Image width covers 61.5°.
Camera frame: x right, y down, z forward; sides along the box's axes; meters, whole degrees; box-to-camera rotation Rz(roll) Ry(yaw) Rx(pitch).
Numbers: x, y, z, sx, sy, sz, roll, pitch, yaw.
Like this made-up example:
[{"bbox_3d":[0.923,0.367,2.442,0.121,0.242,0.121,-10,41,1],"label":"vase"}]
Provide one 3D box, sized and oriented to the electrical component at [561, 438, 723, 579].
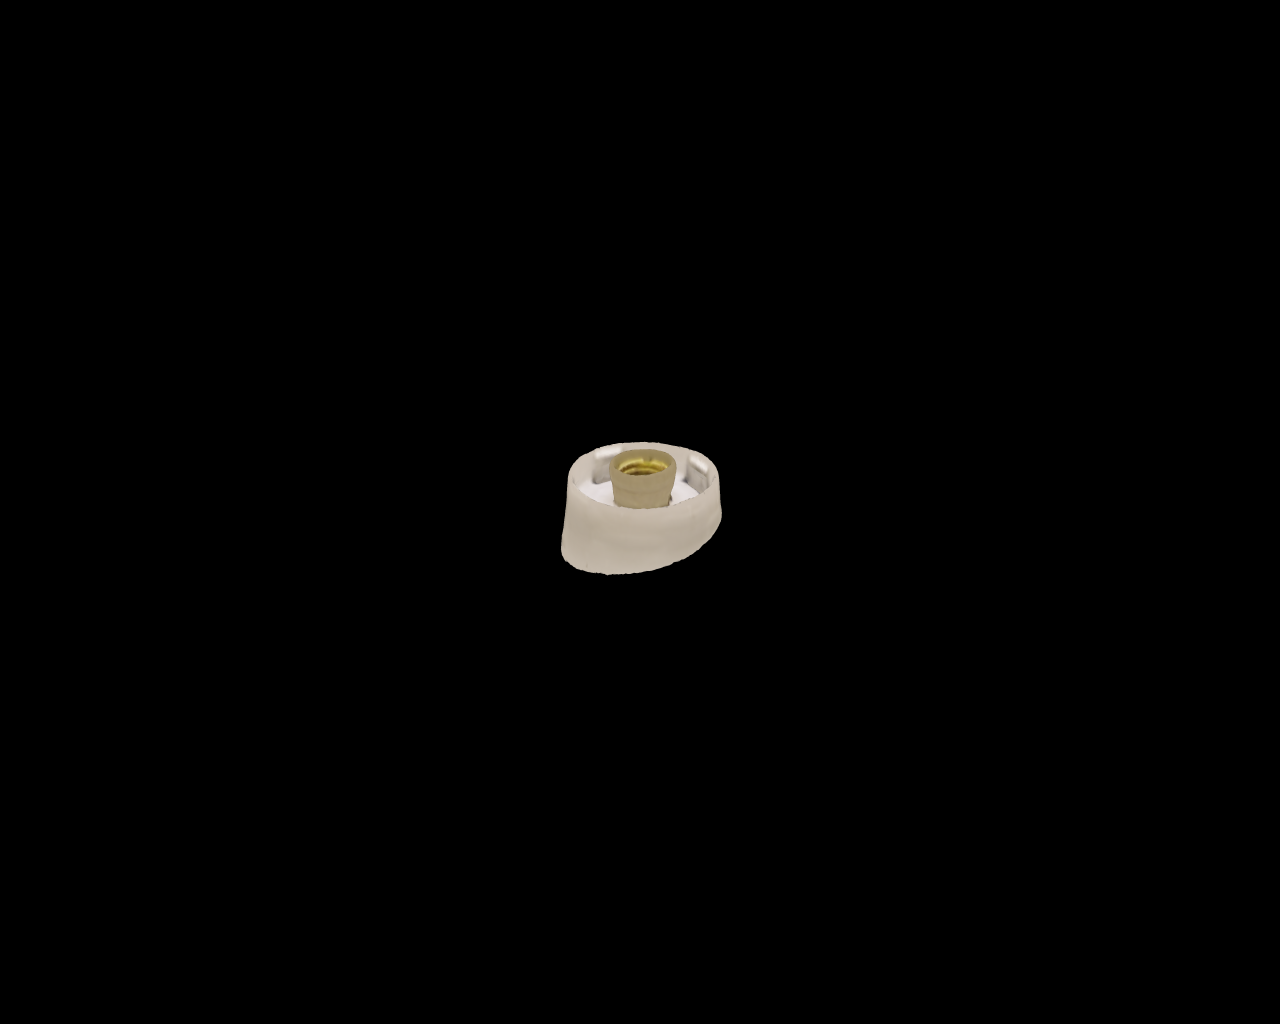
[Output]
[{"bbox_3d":[0.001,-0.003,0.650,0.099,0.064,0.099,0,29,0],"label":"electrical component"}]
